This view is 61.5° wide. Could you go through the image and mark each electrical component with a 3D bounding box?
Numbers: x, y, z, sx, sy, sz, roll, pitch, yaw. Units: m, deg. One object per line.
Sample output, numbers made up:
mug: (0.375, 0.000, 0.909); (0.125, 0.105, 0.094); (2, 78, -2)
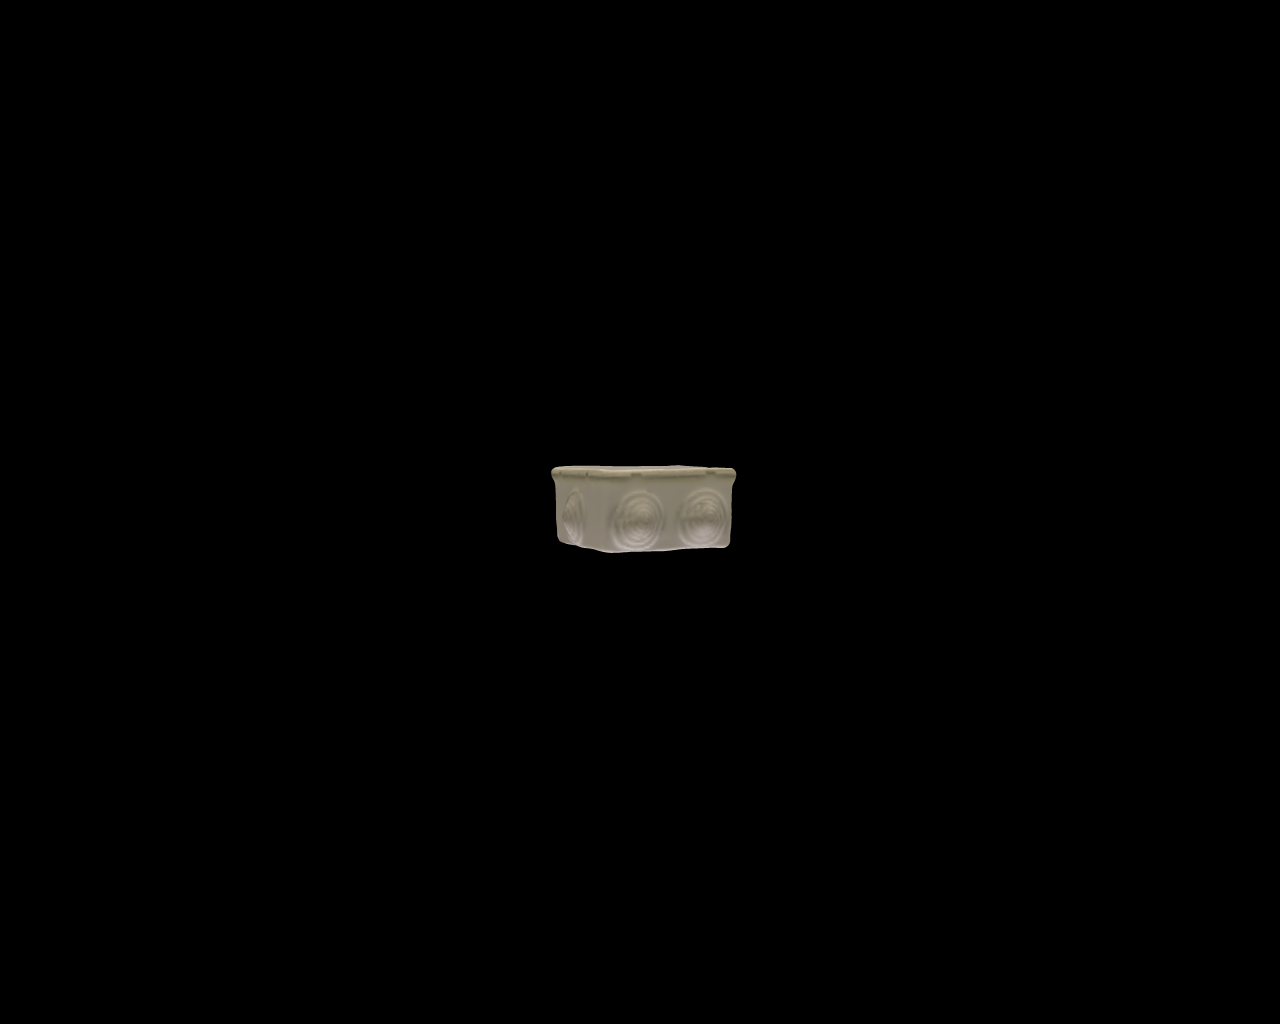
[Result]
electrical component: (0.001, -0.003, 0.650); (0.100, 0.048, 0.099); (-2, 4, -23)
